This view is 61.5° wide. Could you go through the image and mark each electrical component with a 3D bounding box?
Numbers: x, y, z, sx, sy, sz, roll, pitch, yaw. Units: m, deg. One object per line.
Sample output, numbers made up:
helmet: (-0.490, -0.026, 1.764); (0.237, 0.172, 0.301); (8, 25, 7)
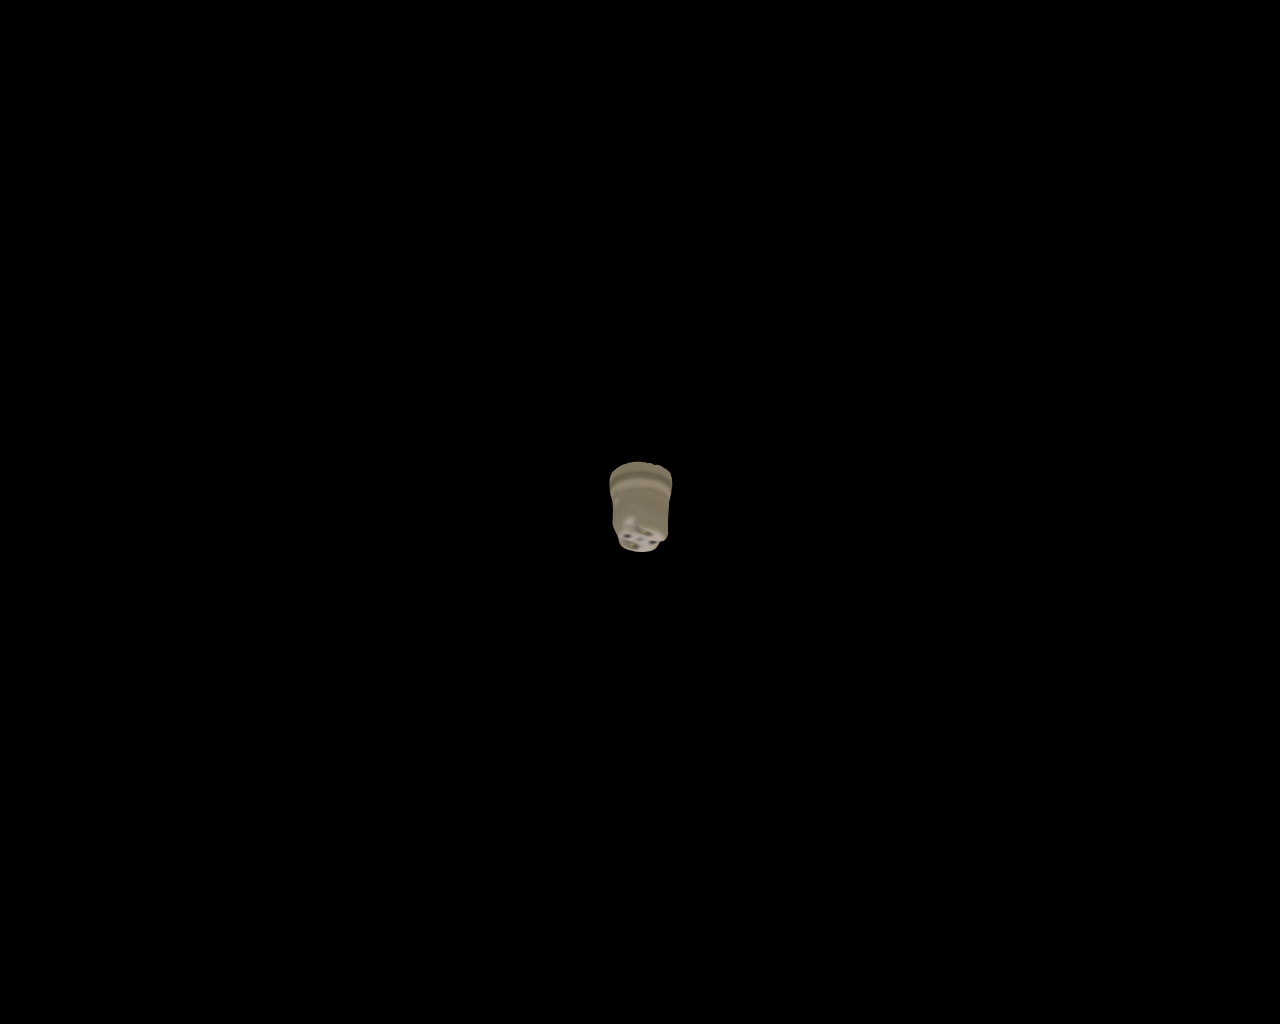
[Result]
electrical component: (0.001, -0.003, 0.650); (0.040, 0.046, 0.040); (0, -29, 0)
